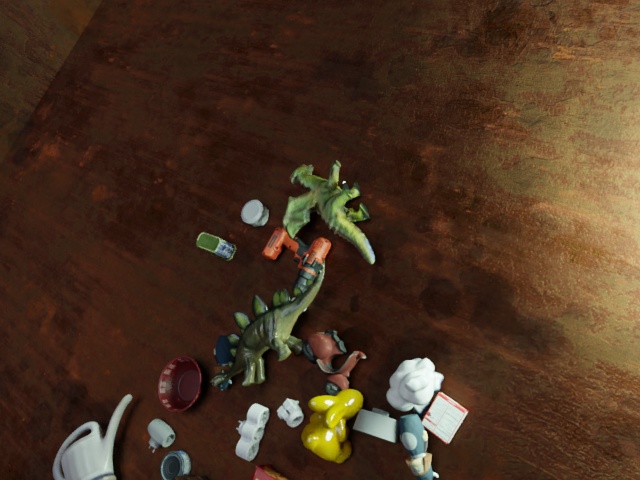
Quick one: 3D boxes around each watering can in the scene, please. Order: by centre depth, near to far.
[{"bbox_3d":[-0.674,0.645,1.553,0.346,0.228,0.103,-40,-32,8],"label":"watering can"}]

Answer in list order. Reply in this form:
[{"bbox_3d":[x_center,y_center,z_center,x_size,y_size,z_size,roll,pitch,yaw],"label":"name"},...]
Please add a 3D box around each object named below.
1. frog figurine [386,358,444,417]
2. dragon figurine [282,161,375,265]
[{"bbox_3d":[0.210,0.334,1.191,0.137,0.125,0.157,-42,-34,8],"label":"frog figurine"},{"bbox_3d":[0.005,-0.076,1.503,0.241,0.419,0.120,-25,-33,20],"label":"dragon figurine"}]
